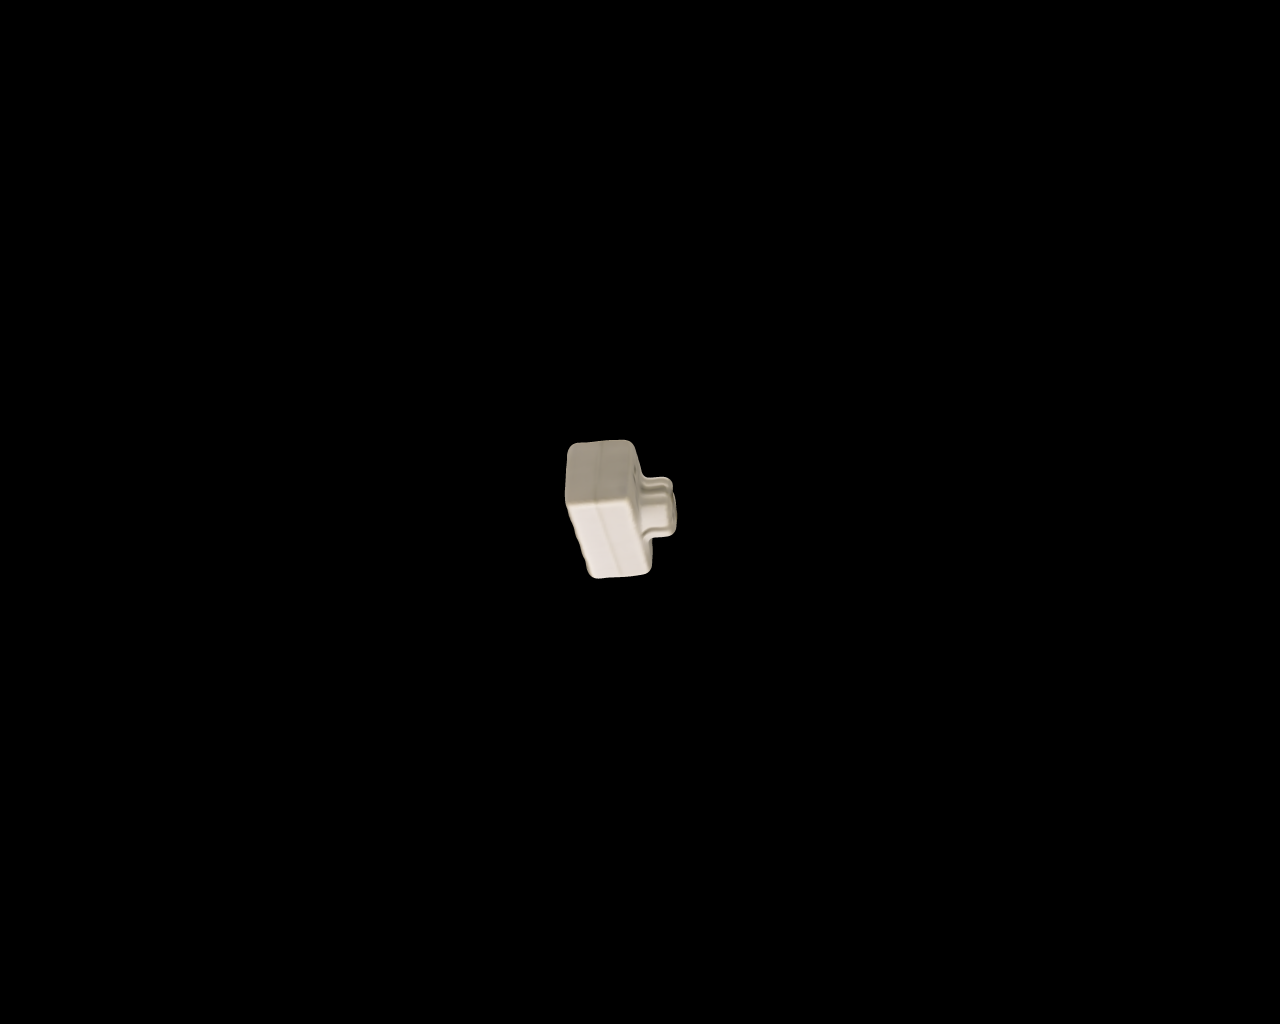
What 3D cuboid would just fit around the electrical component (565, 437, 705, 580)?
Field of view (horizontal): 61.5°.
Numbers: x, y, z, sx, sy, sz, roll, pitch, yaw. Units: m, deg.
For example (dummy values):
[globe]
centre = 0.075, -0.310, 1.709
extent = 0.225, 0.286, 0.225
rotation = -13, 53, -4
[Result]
[electrical component]
centre = 0.001, -0.003, 0.650
extent = 0.076, 0.047, 0.083
rotation = -6, -36, 8
